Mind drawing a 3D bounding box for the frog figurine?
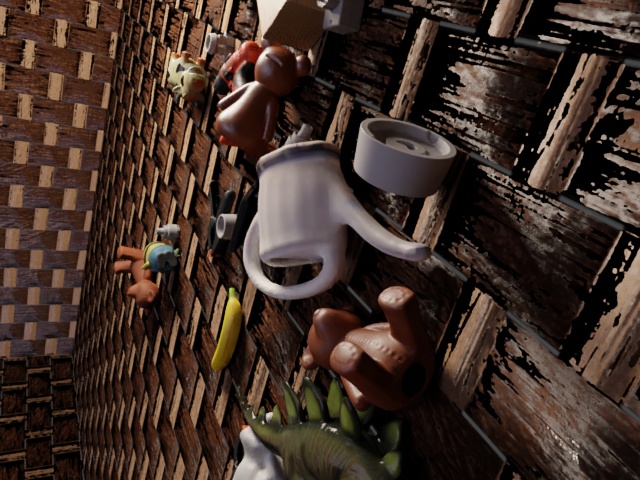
[{"bbox_3d":[-0.090,0.371,0.834,0.134,0.122,0.163,-56,6,51],"label":"frog figurine"}]

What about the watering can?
[{"bbox_3d":[0.002,-0.036,0.719,0.345,0.104,0.227,-16,71,43],"label":"watering can"}]
